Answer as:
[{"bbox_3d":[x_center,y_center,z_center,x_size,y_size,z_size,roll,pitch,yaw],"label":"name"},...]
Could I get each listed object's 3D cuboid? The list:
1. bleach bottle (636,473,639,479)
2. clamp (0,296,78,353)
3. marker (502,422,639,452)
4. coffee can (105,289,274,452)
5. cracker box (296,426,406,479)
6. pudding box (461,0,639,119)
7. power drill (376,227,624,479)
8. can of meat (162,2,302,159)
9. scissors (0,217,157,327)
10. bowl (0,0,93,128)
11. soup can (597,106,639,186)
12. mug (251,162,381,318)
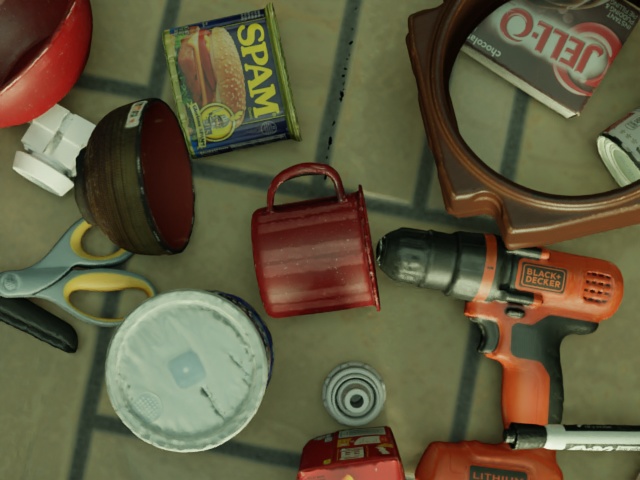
[{"bbox_3d":[0.231,0.236,0.750,0.068,0.102,0.251,32,87,-6],"label":"bleach bottle"},{"bbox_3d":[-0.282,0.025,0.781,0.164,0.036,0.210,-16,74,-27],"label":"clamp"},{"bbox_3d":[0.185,0.137,0.743,0.121,0.020,0.020,3,87,-11],"label":"marker"},{"bbox_3d":[-0.085,0.085,0.738,0.103,0.140,0.103,0,87,0],"label":"coffee can"},{"bbox_3d":[0.032,0.243,0.719,0.072,0.164,0.214,-7,87,1],"label":"cracker box"},{"bbox_3d":[0.168,-0.158,0.800,0.113,0.039,0.090,32,89,2],"label":"pudding box"},{"bbox_3d":[0.120,0.089,0.774,0.184,0.057,0.187,10,88,-5],"label":"power drill"},{"bbox_3d":[-0.065,-0.116,0.791,0.084,0.057,0.102,-12,87,2],"label":"can of meat"},{"bbox_3d":[-0.215,0.014,0.777,0.201,0.016,0.096,11,76,-18],"label":"scissors"},{"bbox_3d":[-0.218,-0.135,0.768,0.162,0.055,0.162,-19,50,24],"label":"bowl"},{"bbox_3d":[0.264,-0.079,0.783,0.102,0.068,0.068,-35,88,-1],"label":"soup can"},{"bbox_3d":[-0.005,0.001,0.764,0.081,0.093,0.117,-9,115,4],"label":"mug"}]
